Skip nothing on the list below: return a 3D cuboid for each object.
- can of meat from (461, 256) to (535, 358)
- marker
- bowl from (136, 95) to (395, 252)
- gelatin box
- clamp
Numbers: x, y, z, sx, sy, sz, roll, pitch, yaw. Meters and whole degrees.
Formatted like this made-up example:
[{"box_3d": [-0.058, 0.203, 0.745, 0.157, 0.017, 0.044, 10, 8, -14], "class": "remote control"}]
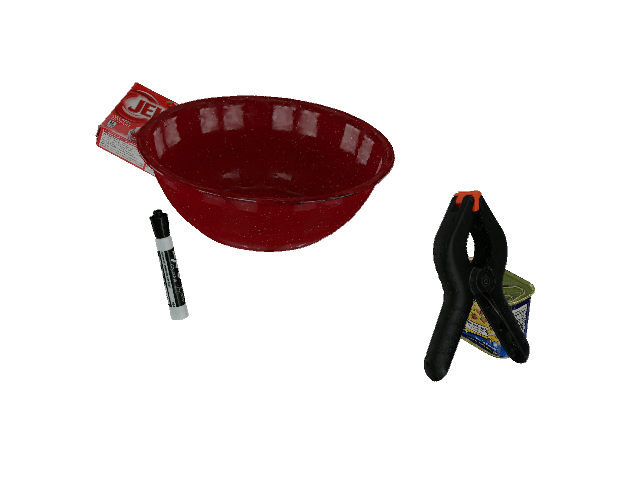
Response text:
[{"box_3d": [0.198, 0.080, 1.251, 0.057, 0.084, 0.102, -23, 37, -33], "class": "can of meat"}, {"box_3d": [-0.159, 0.025, 1.123, 0.020, 0.121, 0.020, -8, 19, 3], "class": "marker"}, {"box_3d": [-0.035, -0.038, 0.679, 0.162, 0.055, 0.162, 4, 28, -2], "class": "bowl"}, {"box_3d": [-0.146, -0.096, 0.962, 0.089, 0.073, 0.030, 28, -45, -1], "class": "gelatin box"}, {"box_3d": [0.131, 0.044, 0.962, 0.120, 0.171, 0.039, -17, 7, -40], "class": "clamp"}]
